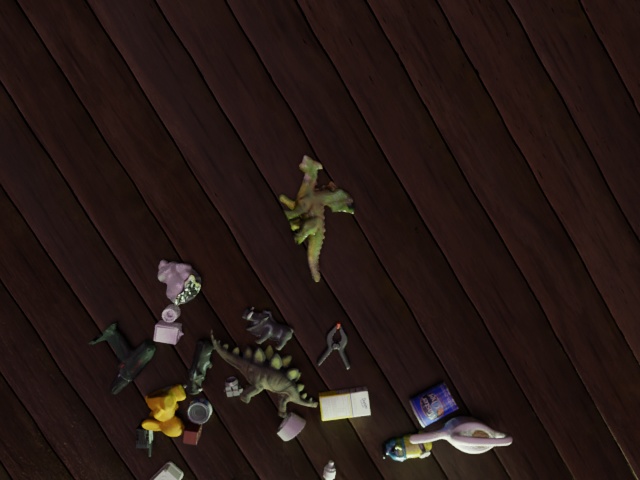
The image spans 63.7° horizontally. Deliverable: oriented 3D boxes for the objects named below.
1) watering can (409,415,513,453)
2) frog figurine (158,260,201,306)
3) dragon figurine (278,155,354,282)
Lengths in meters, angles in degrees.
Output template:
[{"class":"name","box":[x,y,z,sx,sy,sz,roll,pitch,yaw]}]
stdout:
[{"class":"watering can","box":[0.469,0.664,1.763,0.347,0.222,0.105,2,80,3]},{"class":"frog figurine","box":[-0.497,0.141,1.793,0.161,0.123,0.136,31,109,33]},{"class":"dragon figurine","box":[0.005,-0.088,1.745,0.243,0.122,0.408,-24,97,-4]}]
